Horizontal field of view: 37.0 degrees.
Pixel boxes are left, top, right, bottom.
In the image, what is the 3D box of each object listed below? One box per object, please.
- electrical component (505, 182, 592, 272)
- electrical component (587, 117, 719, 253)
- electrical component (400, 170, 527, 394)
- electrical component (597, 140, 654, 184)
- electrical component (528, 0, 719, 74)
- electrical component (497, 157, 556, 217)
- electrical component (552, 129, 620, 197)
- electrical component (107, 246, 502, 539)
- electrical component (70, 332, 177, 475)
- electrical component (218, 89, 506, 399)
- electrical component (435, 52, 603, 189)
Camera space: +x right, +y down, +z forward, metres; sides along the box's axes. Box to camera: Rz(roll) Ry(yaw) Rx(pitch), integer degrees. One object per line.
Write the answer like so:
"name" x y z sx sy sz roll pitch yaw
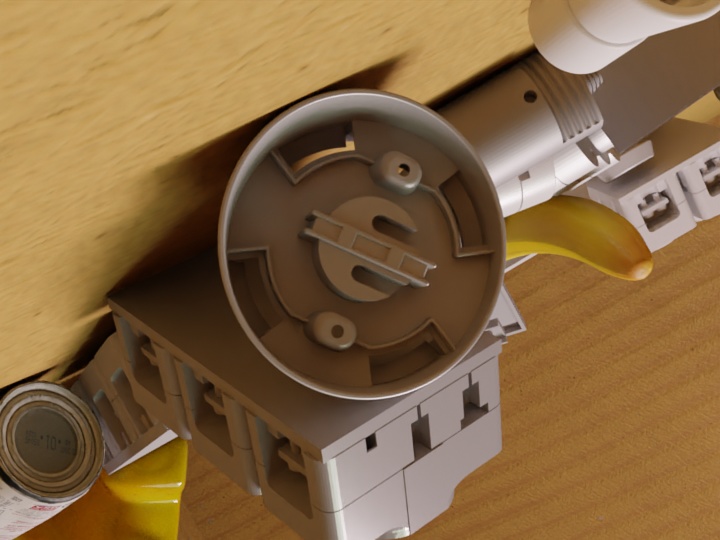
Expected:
"electrical component" 0.105 -0.046 0.791 0.063 0.078 0.121 -2 162 -29
"electrical component" 0.233 -0.076 0.902 0.105 0.060 0.186 -30 -162 -3
"electrical component" 0.030 0.016 0.541 0.079 0.063 0.121 -19 136 16
"electrical component" 0.191 -0.100 0.817 0.048 0.055 0.066 -32 175 28
"electrical component" 0.080 -0.086 0.334 0.044 0.044 0.065 -29 180 -18
"electrical component" 0.064 -0.051 0.545 0.047 0.055 0.055 -25 175 -12
"electrical component" 0.132 -0.083 0.629 0.074 0.052 0.138 -32 175 22
"electrical component" -0.025 0.045 0.448 0.089 0.061 0.150 -27 -144 -31
"electrical component" -0.100 0.053 0.588 0.089 0.061 0.150 -28 175 -29
"electrical component" 0.000 -0.007 0.362 0.099 0.099 0.064 -29 -178 -12
"electrical component" 0.069 -0.066 0.471 0.081 0.043 0.043 -30 176 -1
